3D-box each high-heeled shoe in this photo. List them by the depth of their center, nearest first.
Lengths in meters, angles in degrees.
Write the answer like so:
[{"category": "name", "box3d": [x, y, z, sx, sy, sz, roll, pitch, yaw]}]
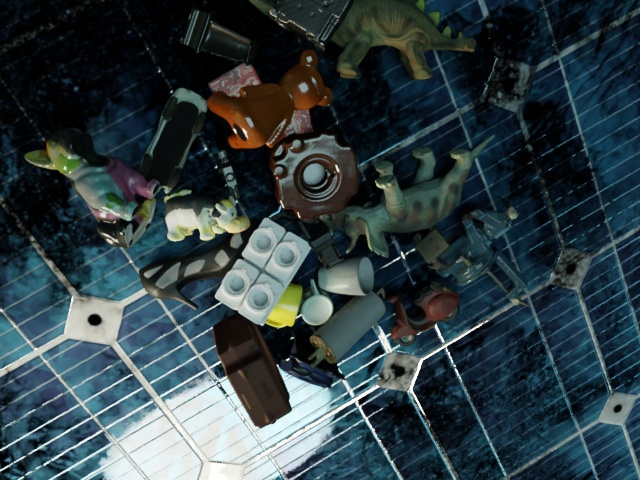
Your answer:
[{"category": "high-heeled shoe", "box3d": [-0.242, 0.026, 1.084, 0.145, 0.086, 0.249, 36, 77, 8]}]

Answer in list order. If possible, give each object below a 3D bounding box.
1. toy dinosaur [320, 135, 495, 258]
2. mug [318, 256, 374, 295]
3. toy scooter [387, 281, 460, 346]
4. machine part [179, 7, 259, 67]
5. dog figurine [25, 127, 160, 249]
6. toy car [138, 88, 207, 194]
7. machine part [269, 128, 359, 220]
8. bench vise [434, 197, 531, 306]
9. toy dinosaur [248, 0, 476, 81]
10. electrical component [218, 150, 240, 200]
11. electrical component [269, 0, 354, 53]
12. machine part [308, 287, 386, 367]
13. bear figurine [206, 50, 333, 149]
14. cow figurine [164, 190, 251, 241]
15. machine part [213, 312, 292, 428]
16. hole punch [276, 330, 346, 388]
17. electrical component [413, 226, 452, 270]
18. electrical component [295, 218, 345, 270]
[{"category": "toy dinosaur", "box3d": [0.209, -0.084, 1.129, 0.405, 0.131, 0.191, -17, 123, -13]}, {"category": "mug", "box3d": [0.056, 0.076, 1.151, 0.107, 0.109, 0.080, -4, 93, 26]}, {"category": "toy scooter", "box3d": [0.225, 0.152, 1.225, 0.184, 0.075, 0.135, -35, 115, 3]}, {"category": "machine part", "box3d": [-0.178, -0.360, 0.966, 0.139, 0.039, 0.084, 25, 96, -1]}, {"category": "dog figurine", "box3d": [-0.408, -0.100, 0.964, 0.219, 0.108, 0.191, 32, 138, -1]}, {"category": "toy car", "box3d": [-0.275, -0.182, 1.001, 0.073, 0.056, 0.201, 22, 102, -25]}, {"category": "machine part", "box3d": [-0.009, -0.123, 1.020, 0.179, 0.056, 0.179, -5, 111, -13]}, {"category": "bench vise", "box3d": [0.382, 0.040, 1.195, 0.223, 0.129, 0.240, -43, 95, 10]}, {"category": "toy dinosaur", "box3d": [0.075, -0.402, 1.001, 0.472, 0.105, 0.198, 2, 99, -11]}, {"category": "electrical component", "box3d": [-0.176, -0.127, 1.038, 0.021, 0.063, 0.093, -17, 109, -9]}, {"category": "electrical component", "box3d": [-0.007, -0.411, 0.922, 0.115, 0.058, 0.134, 29, 95, -4]}, {"category": "machine part", "box3d": [0.062, 0.182, 1.157, 0.243, 0.079, 0.079, -39, 115, -27]}, {"category": "bear figurine", "box3d": [-0.085, -0.255, 0.979, 0.196, 0.132, 0.120, -44, 127, -18]}, {"category": "cow figurine", "box3d": [-0.215, -0.052, 1.022, 0.167, 0.068, 0.098, -5, 104, 17]}, {"category": "machine part", "box3d": [-0.137, 0.260, 1.097, 0.087, 0.202, 0.200, -27, 111, -8]}, {"category": "hole punch", "box3d": [-0.028, 0.277, 1.182, 0.142, 0.116, 0.092, 30, 106, -21]}, {"category": "electrical component", "box3d": [0.246, 0.016, 1.178, 0.078, 0.102, 0.045, -49, 151, 16]}, {"category": "electrical component", "box3d": [-0.002, -0.003, 1.119, 0.048, 0.075, 0.119, -31, 109, -4]}]
